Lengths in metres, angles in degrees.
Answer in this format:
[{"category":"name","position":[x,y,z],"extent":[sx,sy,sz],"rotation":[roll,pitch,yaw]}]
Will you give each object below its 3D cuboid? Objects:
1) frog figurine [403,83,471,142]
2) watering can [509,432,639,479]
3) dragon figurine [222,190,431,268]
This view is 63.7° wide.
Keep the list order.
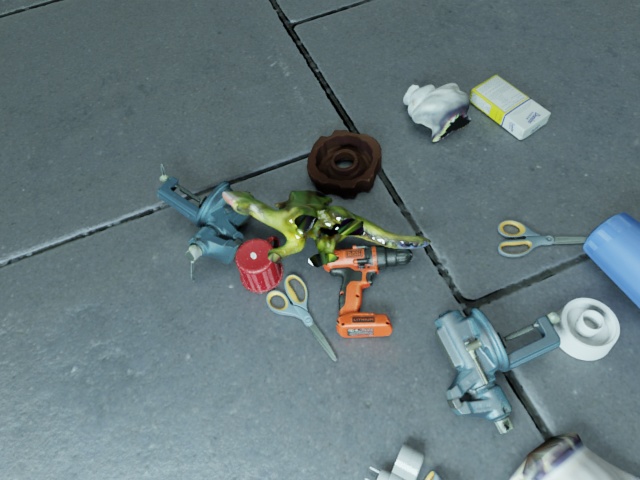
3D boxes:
[{"category":"frog figurine","position":[0.279,-0.334,1.250],"extent":[0.137,0.121,0.161],"rotation":[-37,72,4]},{"category":"watering can","position":[0.436,0.395,0.778],"extent":[0.350,0.101,0.228],"rotation":[-21,54,-26]},{"category":"dragon figurine","position":[0.003,-0.054,1.072],"extent":[0.410,0.120,0.248],"rotation":[4,30,-14]}]
